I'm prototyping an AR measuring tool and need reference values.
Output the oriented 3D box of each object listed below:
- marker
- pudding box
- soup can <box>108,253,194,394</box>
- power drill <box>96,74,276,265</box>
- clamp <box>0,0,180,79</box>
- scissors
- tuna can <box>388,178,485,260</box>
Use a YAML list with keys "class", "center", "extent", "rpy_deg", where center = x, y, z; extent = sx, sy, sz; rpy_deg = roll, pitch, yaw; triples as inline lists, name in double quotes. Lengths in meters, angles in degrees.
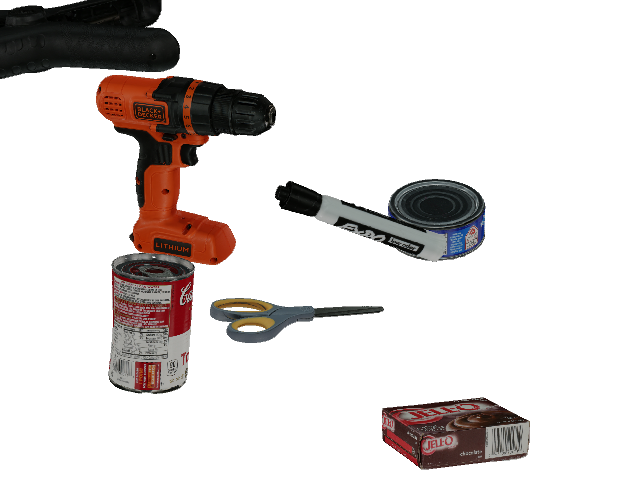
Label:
- class: "marker"
  center: [0.026, -0.013, 0.697]
  extent: [0.121, 0.020, 0.020]
  rpy_deg: [19, -7, -20]
- class: "pudding box"
  center: [0.125, 0.178, 0.998]
  extent: [0.113, 0.039, 0.090]
  rpy_deg: [-1, 7, -19]
- class: "soup can"
  center: [-0.142, 0.069, 0.889]
  extent: [0.068, 0.102, 0.068]
  rpy_deg: [5, 15, -2]
- class: "power drill"
  center: [-0.127, -0.071, 1.058]
  extent: [0.185, 0.188, 0.057]
  rpy_deg: [10, 30, 20]
- class: "clamp"
  center: [-0.169, -0.126, 0.651]
  extent: [0.171, 0.039, 0.120]
  rpy_deg: [-2, 22, -4]
- class: "scissors"
  center: [-0.023, 0.091, 1.196]
  extent: [0.201, 0.016, 0.096]
  rpy_deg: [4, 24, -5]
- class: "tuna can"
  center: [0.101, -0.020, 0.935]
  extent: [0.086, 0.034, 0.086]
  rpy_deg: [-2, 33, 1]
